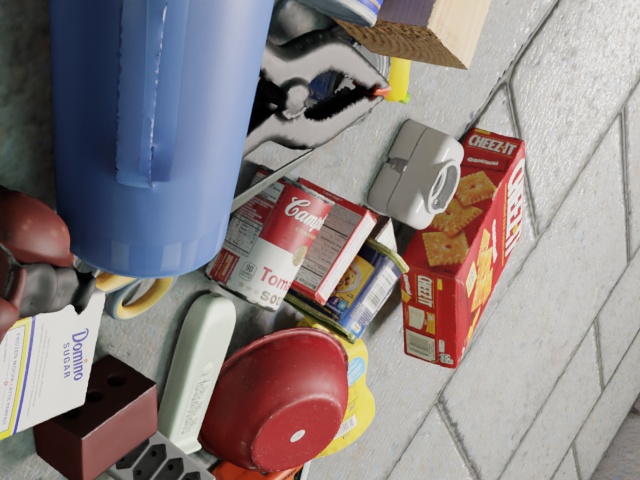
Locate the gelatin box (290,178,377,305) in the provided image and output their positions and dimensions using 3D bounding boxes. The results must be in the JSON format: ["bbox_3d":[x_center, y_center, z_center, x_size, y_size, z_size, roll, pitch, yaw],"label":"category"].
[{"bbox_3d":[-0.006,0.001,0.915,0.089,0.073,0.030,-58,153,-9],"label":"gelatin box"}]

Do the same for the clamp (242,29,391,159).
[{"bbox_3d":[-0.035,-0.099,0.788,0.209,0.036,0.165,-4,120,-43],"label":"clamp"}]

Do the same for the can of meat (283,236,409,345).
[{"bbox_3d":[0.013,0.032,0.945,0.084,0.102,0.057,-56,151,-9],"label":"can of meat"}]

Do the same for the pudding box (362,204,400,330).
[{"bbox_3d":[0.040,0.034,1.060,0.090,0.039,0.113,-54,154,-23],"label":"pudding box"}]

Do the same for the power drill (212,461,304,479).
[{"bbox_3d":[-0.075,0.291,1.070,0.184,0.057,0.188,-36,144,-44],"label":"power drill"}]

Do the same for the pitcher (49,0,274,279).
[{"bbox_3d":[-0.096,-0.095,0.616,0.149,0.145,0.243,-25,138,-42],"label":"pitcher"}]

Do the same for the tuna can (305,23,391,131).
[{"bbox_3d":[0.021,-0.136,0.885,0.086,0.034,0.086,-40,144,-37],"label":"tuna can"}]

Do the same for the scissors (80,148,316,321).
[{"bbox_3d":[-0.087,-0.001,0.793,0.201,0.016,0.096,-26,148,-31],"label":"scissors"}]

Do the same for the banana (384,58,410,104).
[{"bbox_3d":[0.070,-0.197,0.919,0.069,0.037,0.198,-61,164,-55],"label":"banana"}]

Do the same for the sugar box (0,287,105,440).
[{"bbox_3d":[-0.216,0.083,0.662,0.175,0.048,0.093,-21,132,-57],"label":"sugar box"}]

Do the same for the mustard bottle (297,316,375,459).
[{"bbox_3d":[0.004,0.137,1.060,0.096,0.058,0.191,-28,140,-17],"label":"mustard bottle"}]

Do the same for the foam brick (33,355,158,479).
[{"bbox_3d":[-0.164,0.132,0.783,0.078,0.053,0.051,-36,142,-43],"label":"foam brick"}]

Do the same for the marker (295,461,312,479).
[{"bbox_3d":[-0.022,0.256,1.167,0.020,0.020,0.121,-21,131,-52],"label":"marker"}]

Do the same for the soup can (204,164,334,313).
[{"bbox_3d":[-0.042,-0.001,0.860,0.102,0.069,0.068,-62,152,1],"label":"soup can"}]

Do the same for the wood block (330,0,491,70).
[{"bbox_3d":[0.090,-0.246,0.809,0.090,0.091,0.206,25,82,-59],"label":"wood block"}]

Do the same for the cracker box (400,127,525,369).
[{"bbox_3d":[0.160,0.010,1.167,0.213,0.072,0.164,-58,154,-34],"label":"cracker box"}]

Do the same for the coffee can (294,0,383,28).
[{"bbox_3d":[0.018,-0.230,0.724,0.102,0.103,0.140,15,100,-62],"label":"coffee can"}]

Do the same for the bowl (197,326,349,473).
[{"bbox_3d":[-0.032,0.157,0.963,0.161,0.055,0.162,-19,134,-21],"label":"bowl"}]
